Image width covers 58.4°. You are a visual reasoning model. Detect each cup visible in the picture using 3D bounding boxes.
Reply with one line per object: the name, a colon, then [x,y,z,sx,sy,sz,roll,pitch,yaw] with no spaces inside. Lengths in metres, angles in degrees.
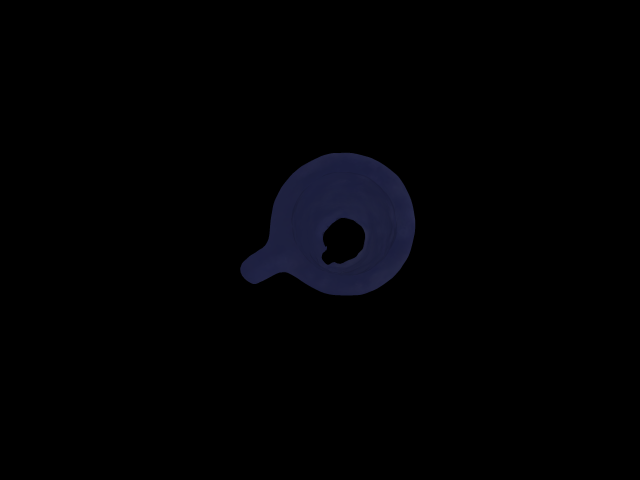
cup: [0.004,0.001,0.400,0.118,0.095,0.091,-28,83,-3]
